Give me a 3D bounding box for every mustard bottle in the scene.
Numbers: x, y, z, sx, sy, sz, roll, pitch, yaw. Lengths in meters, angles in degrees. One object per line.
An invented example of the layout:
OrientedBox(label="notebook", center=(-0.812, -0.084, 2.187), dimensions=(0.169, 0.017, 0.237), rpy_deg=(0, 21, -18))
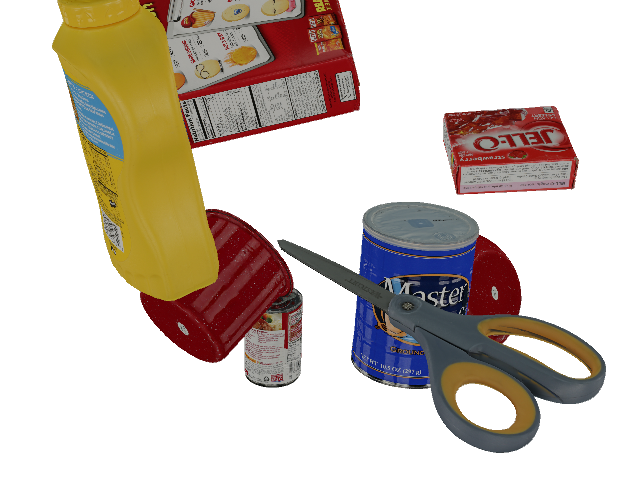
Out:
OrientedBox(label="mustard bottle", center=(-0.106, -0.066, 0.588), dimensions=(0.058, 0.191, 0.096), rpy_deg=(-23, 36, -20))

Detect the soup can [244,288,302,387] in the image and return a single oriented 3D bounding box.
OrientedBox(label="soup can", center=(-0.055, 0.110, 1.236), dimensions=(0.068, 0.102, 0.068), rpy_deg=(1, 25, -1))

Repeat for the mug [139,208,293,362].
OrientedBox(label="mug", center=(-0.089, 0.036, 0.812), dimensions=(0.117, 0.093, 0.081), rpy_deg=(7, 48, 49))

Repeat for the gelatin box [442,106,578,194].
OrientedBox(label="gelatin box", center=(0.140, -0.068, 0.794), dimensions=(0.089, 0.030, 0.073), rpy_deg=(-4, 38, 0))

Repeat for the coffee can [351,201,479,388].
OrientedBox(label="coffee can", center=(0.084, 0.048, 0.963), dimensions=(0.103, 0.140, 0.103), rpy_deg=(3, 22, -2))

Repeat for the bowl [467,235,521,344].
OrientedBox(label="bowl", center=(0.167, 0.059, 1.153), dimensions=(0.161, 0.162, 0.055), rpy_deg=(0, -6, -40))

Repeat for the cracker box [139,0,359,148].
OrientedBox(label="cracker box", center=(-0.082, -0.164, 0.951), dimensions=(0.213, 0.164, 0.072), rpy_deg=(-13, -44, 2))

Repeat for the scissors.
OrientedBox(label="scissors", center=(0.044, 0.052, 0.557), dimensions=(0.202, 0.016, 0.096), rpy_deg=(16, 42, 23))
